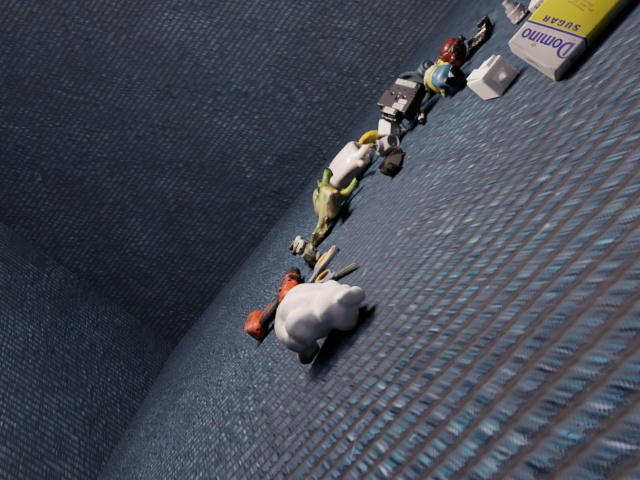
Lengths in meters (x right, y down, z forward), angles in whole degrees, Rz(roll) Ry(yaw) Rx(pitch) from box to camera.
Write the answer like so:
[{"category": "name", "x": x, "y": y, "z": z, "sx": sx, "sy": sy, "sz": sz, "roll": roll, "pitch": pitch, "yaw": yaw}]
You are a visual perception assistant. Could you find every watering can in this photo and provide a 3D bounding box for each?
[{"category": "watering can", "x": 0.098, "y": -0.249, "z": 1.749, "sx": 0.221, "sy": 0.103, "sz": 0.354, "roll": -48, "pitch": 9, "yaw": 25}]

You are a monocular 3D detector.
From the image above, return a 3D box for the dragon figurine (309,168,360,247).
[{"category": "dragon figurine", "x": 0.005, "y": -0.082, "z": 1.633, "sx": 0.247, "sy": 0.122, "sz": 0.404, "roll": -65, "pitch": 5, "yaw": -23}]

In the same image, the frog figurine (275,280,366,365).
[{"category": "frog figurine", "x": -0.003, "y": 0.116, "z": 0.850, "sx": 0.139, "sy": 0.123, "sz": 0.156, "roll": -35, "pitch": -14, "yaw": -35}]
